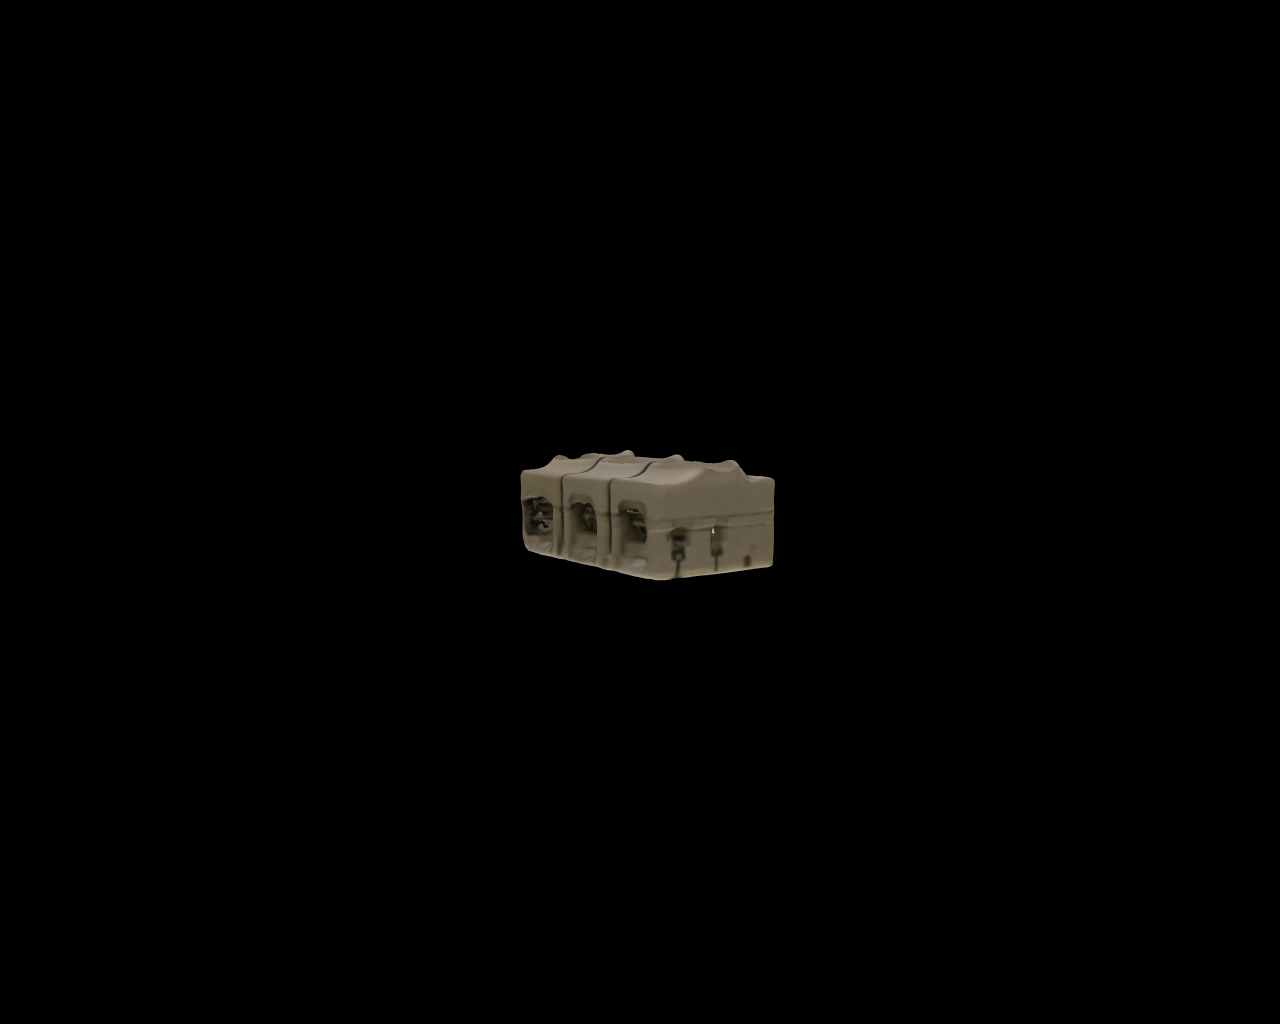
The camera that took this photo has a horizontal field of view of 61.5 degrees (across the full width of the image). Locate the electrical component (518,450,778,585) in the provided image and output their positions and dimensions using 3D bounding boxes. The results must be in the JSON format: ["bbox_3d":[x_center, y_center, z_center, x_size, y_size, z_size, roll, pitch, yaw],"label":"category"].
[{"bbox_3d":[0.001,-0.003,0.650,0.090,0.061,0.150,-5,9,-35],"label":"electrical component"}]
